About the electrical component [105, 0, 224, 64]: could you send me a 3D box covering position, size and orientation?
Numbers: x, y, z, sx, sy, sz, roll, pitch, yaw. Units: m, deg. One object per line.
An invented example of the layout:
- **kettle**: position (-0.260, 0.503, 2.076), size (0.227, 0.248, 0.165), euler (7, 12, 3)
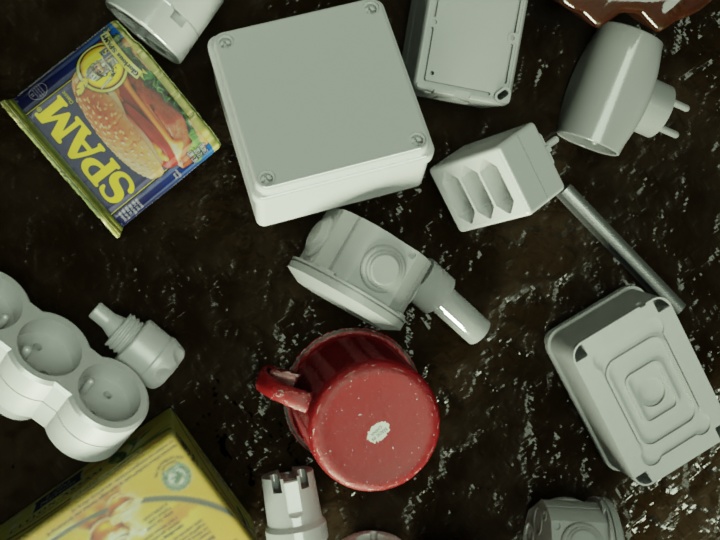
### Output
- **electrical component**: position (-0.114, -0.158, 0.637), size (0.055, 0.055, 0.047), euler (39, 84, -13)

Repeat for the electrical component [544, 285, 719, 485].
- **electrical component**: position (0.183, 0.076, 0.721), size (0.078, 0.057, 0.113), euler (-30, 101, -7)

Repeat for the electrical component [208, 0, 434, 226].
- **electrical component**: position (-0.025, -0.094, 0.642), size (0.109, 0.056, 0.108), euler (-15, 73, -9)

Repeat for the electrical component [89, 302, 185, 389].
- **electrical component**: position (-0.141, 0.044, 0.666), size (0.061, 0.035, 0.035), euler (41, 88, -10)

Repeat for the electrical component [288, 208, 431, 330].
- **electrical component**: position (0.000, 0.000, 0.666), size (0.080, 0.080, 0.051), euler (31, 85, -13)

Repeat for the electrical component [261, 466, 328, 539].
- **electrical component**: position (-0.043, 0.154, 0.696), size (0.040, 0.040, 0.046), euler (-9, 92, -10)

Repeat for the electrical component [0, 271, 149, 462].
- **electrical component**: position (-0.200, 0.066, 0.648), size (0.138, 0.052, 0.073), euler (39, 128, -7)

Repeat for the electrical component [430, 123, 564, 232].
- **electrical component**: position (0.098, -0.066, 0.688), size (0.077, 0.066, 0.047), euler (-36, 103, -35)

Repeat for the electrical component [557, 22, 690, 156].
- **electrical component**: position (0.179, -0.111, 0.705), size (0.079, 0.043, 0.077), euler (21, 92, -13)

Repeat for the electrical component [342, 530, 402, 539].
- **electrical component**: position (0.008, 0.207, 0.710), size (0.048, 0.048, 0.062), euler (-2, 104, -11)

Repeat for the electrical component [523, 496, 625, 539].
- **electrical component**: position (0.142, 0.191, 0.717), size (0.051, 0.080, 0.080), euler (5, 96, -7)

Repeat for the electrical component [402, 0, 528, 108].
- **electrical component**: position (0.063, -0.152, 0.669), size (0.062, 0.061, 0.096), euler (9, 95, -12)
